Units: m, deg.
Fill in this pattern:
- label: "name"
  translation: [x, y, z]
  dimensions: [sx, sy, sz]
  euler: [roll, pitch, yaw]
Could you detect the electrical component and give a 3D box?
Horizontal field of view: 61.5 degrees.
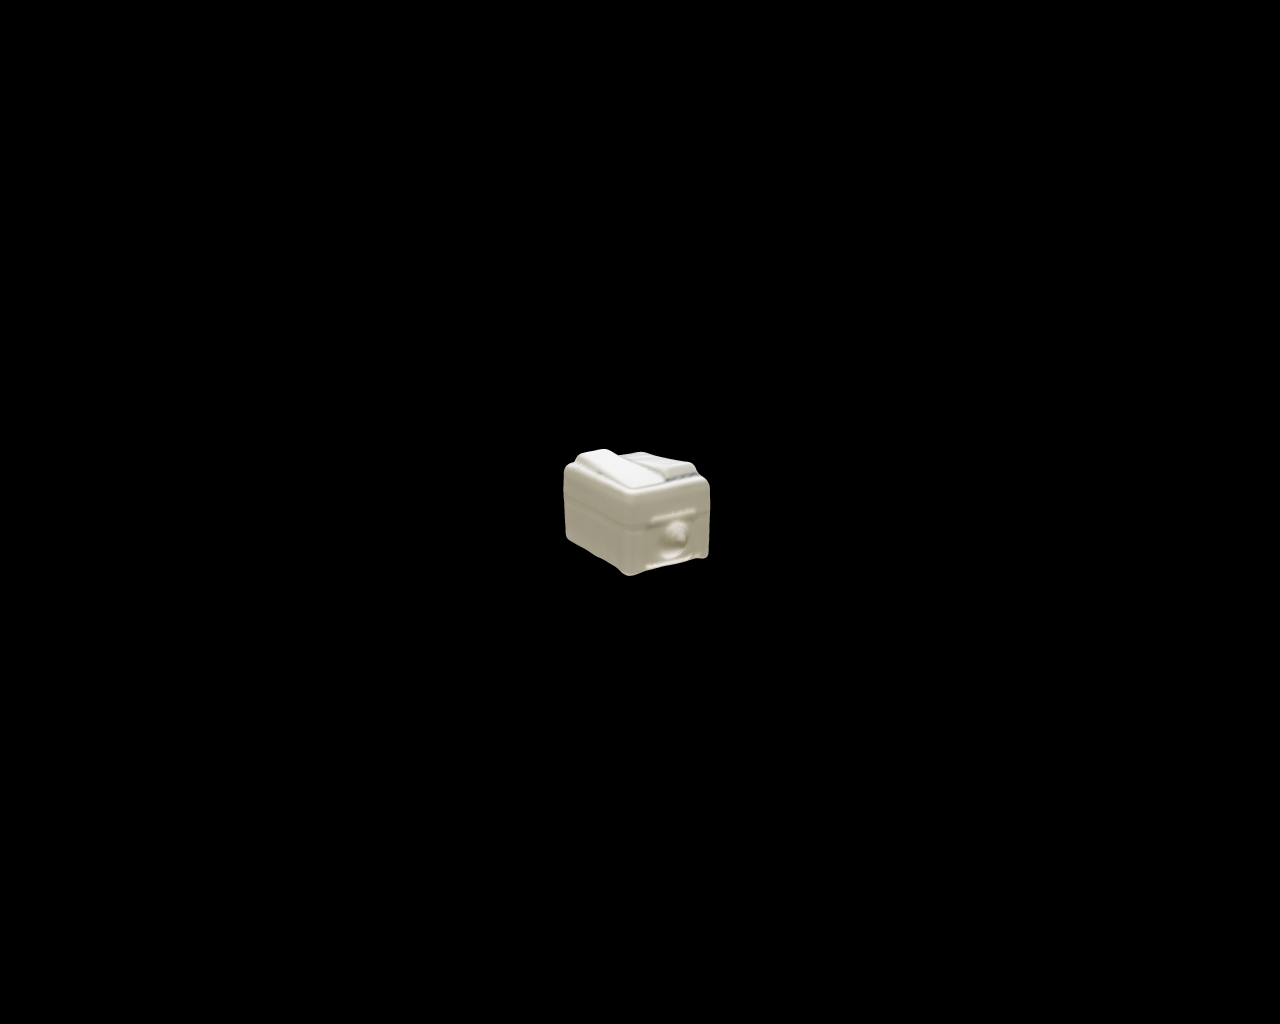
- label: "electrical component"
  translation: [0.001, -0.003, 0.650]
  dimensions: [0.062, 0.061, 0.096]
  euler: [-11, 21, -30]
